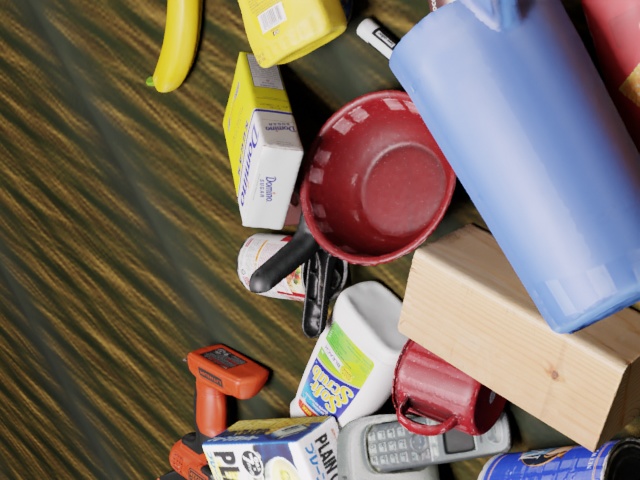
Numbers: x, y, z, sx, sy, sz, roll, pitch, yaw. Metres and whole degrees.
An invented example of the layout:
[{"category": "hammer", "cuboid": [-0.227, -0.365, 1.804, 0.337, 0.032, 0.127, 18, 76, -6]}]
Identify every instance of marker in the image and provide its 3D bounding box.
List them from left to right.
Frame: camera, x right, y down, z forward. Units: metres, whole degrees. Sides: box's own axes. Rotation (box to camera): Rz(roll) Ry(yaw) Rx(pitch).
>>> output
[{"category": "marker", "cuboid": [0.080, -0.157, 0.959, 0.121, 0.020, 0.020, 45, 134, 21]}]

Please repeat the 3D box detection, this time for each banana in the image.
[{"category": "banana", "cuboid": [-0.156, -0.231, 1.147, 0.070, 0.037, 0.198, 40, 132, 25]}]

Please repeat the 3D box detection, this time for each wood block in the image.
[{"category": "wood block", "cuboid": [0.179, 0.078, 0.917, 0.206, 0.090, 0.091, 31, 127, 32]}]

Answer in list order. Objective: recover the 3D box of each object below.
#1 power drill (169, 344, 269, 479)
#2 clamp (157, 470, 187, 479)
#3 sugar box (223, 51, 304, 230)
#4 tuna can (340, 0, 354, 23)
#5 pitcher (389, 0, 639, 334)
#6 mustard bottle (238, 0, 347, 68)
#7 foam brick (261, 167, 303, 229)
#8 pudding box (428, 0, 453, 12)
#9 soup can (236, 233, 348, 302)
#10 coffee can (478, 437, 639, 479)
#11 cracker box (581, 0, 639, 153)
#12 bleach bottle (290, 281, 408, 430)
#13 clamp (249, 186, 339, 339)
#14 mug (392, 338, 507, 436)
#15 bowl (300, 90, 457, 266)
[{"category": "power drill", "cuboid": [-0.108, 0.233, 1.271, 0.185, 0.057, 0.188, 23, 114, 38]}, {"category": "clamp", "cuboid": [-0.134, 0.356, 1.388, 0.210, 0.036, 0.164, 8, 108, 42]}, {"category": "sugar box", "cuboid": [-0.059, -0.100, 1.036, 0.176, 0.048, 0.093, -103, 24, -52]}, {"category": "tuna can", "cuboid": [-0.011, -0.230, 1.006, 0.086, 0.033, 0.086, 21, 121, 38]}, {"category": "pitcher", "cuboid": [0.160, -0.058, 0.775, 0.145, 0.149, 0.243, -34, 76, 34]}, {"category": "mustard bottle", "cuboid": [-0.049, -0.260, 0.960, 0.096, 0.058, 0.191, -20, 93, 45]}, {"category": "foam brick", "cuboid": [-0.025, -0.045, 1.091, 0.078, 0.051, 0.053, -7, 103, 46]}, {"category": "pudding box", "cuboid": [0.139, -0.168, 0.881, 0.090, 0.039, 0.113, 6, 112, 43]}, {"category": "soup can", "cuboid": [-0.030, 0.028, 1.116, 0.102, 0.068, 0.068, 6, 112, 44]}, {"category": "coffee can", "cuboid": [0.221, 0.231, 0.933, 0.141, 0.102, 0.103, -21, 93, 47]}, {"category": "cracker box", "cuboid": [0.273, -0.150, 0.733, 0.165, 0.071, 0.214, -12, 99, 47]}, {"category": "bleach bottle", "cuboid": [0.027, 0.161, 1.124, 0.103, 0.067, 0.251, 48, 137, 27]}, {"category": "clamp", "cuboid": [-0.007, 0.001, 1.023, 0.039, 0.120, 0.171, 13, 79, 31]}, {"category": "mug", "cuboid": [0.118, 0.138, 0.988, 0.082, 0.117, 0.093, 17, 131, 34]}, {"category": "bowl", "cuboid": [0.063, -0.052, 0.970, 0.162, 0.055, 0.162, -9, 74, 32]}]
